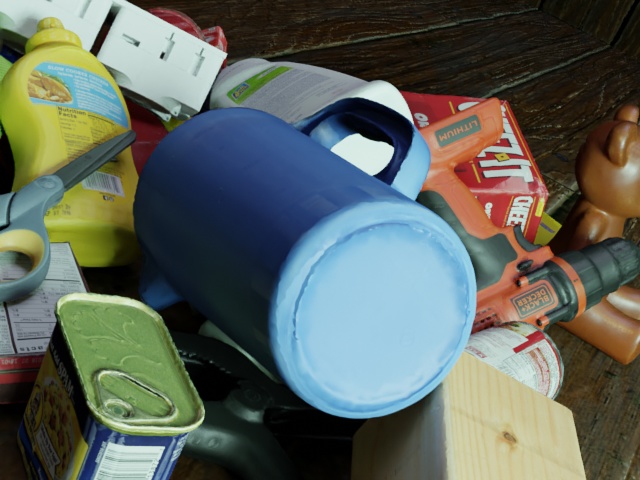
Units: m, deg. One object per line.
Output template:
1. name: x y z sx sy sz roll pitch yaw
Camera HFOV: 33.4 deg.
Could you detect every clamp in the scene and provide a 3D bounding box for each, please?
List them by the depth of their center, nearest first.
1. clamp: -0.036 0.101 0.619 0.210 0.036 0.164 30 27 14

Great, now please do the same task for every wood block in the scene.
1. wood block: 0.070 0.156 0.495 0.090 0.090 0.206 29 30 -13

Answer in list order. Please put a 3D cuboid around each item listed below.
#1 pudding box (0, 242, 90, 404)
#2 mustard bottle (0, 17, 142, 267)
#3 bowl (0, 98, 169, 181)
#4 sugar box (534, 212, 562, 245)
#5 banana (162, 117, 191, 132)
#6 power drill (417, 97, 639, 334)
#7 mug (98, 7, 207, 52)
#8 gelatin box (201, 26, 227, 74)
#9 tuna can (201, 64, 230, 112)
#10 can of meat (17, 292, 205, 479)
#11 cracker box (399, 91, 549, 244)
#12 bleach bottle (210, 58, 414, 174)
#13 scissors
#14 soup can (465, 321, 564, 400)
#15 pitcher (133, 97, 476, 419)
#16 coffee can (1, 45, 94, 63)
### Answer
1. pudding box: -0.173 0.044 0.597 0.089 0.039 0.114 1 34 -27
2. mustard bottle: -0.175 -0.077 0.742 0.096 0.058 0.191 11 53 -43
3. bowl: -0.172 -0.076 0.842 0.162 0.055 0.162 21 23 -9
4. sugar box: 0.167 -0.004 1.029 0.175 0.048 0.093 0 33 -46
5. banana: -0.076 -0.112 1.010 0.197 0.037 0.070 -16 69 -49
6. power drill: 0.150 -0.016 0.853 0.184 0.057 0.188 -23 79 -21
7. mug: -0.167 -0.164 0.990 0.117 0.093 0.081 -15 11 10
8. gelatin box: -0.138 -0.181 1.069 0.089 0.030 0.073 -17 27 5
9. tuna can: -0.090 -0.150 1.104 0.086 0.034 0.086 20 24 -10
10. can of meat: -0.106 0.089 0.521 0.057 0.084 0.102 9 28 -32
11. cracker box: 0.079 -0.070 0.961 0.213 0.072 0.164 3 37 -8
12. bleach bottle: -0.025 -0.111 0.890 0.102 0.068 0.251 -32 30 -11
13. scissors: -0.157 -0.017 0.637 0.096 0.016 0.201 35 40 26
14. soup can: 0.116 0.098 0.737 0.069 0.069 0.102 37 27 26
15. pitcher: -0.008 -0.001 0.599 0.144 0.149 0.243 1 13 -23
16. coffee can: -0.281 -0.209 0.958 0.140 0.103 0.103 9 28 -31
